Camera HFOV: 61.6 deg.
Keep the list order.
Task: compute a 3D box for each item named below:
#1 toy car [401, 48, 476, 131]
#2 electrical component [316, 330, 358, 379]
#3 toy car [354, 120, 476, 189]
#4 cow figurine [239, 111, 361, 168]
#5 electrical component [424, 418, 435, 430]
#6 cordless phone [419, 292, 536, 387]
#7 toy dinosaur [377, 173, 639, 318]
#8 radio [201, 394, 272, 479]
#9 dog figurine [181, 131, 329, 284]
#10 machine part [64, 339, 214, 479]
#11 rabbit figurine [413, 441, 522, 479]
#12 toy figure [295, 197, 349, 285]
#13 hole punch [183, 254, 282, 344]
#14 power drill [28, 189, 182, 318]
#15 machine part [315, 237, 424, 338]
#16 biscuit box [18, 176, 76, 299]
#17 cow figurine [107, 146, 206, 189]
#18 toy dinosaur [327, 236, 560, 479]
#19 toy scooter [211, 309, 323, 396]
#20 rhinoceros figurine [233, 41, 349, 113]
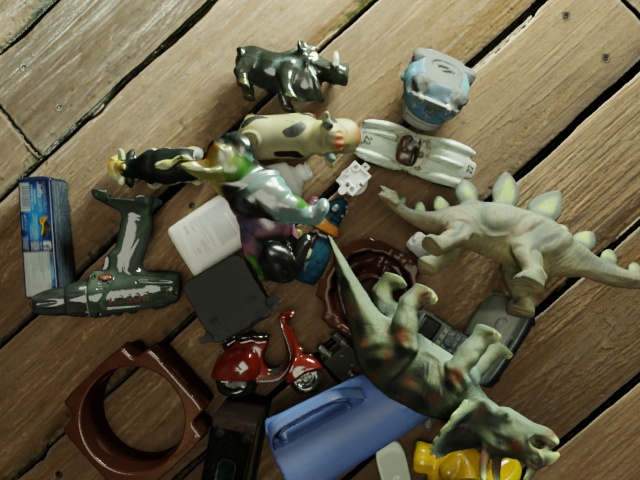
[{"bbox_3d":[0.177,-0.226,0.850,0.109,0.162,0.102,20,135,-4],"label":"toy car"},{"bbox_3d":[0.041,0.194,0.889,0.063,0.021,0.094,-40,103,20],"label":"electrical component"},{"bbox_3d":[0.155,-0.140,0.877,0.202,0.056,0.073,17,91,4],"label":"toy car"},{"bbox_3d":[-0.033,-0.164,0.848,0.195,0.127,0.085,-1,111,4],"label":"cow figurine"},{"bbox_3d":[0.223,0.275,0.882,0.078,0.045,0.102,17,88,32],"label":"electrical component"},{"bbox_3d":[0.233,0.133,0.870,0.184,0.088,0.146,32,92,21],"label":"cordless phone"},{"bbox_3d":[0.310,0.006,0.808,0.472,0.105,0.198,24,59,5],"label":"toy dinosaur"},{"bbox_3d":[-0.141,0.370,0.856,0.073,0.131,0.229,10,91,5],"label":"radio"},{"bbox_3d":[-0.111,-0.051,0.805,0.219,0.108,0.191,23,99,-13],"label":"dog figurine"},{"bbox_3d":[-0.295,0.283,0.889,0.201,0.087,0.201,-43,88,1],"label":"machine part"},{"bbox_3d":[0.226,0.386,0.817,0.162,0.173,0.121,-2,86,7],"label":"rabbit figurine"},{"bbox_3d":[-0.001,-0.002,0.882,0.058,0.064,0.154,23,88,-4],"label":"toy figure"},{"bbox_3d":[-0.144,0.095,0.873,0.142,0.092,0.115,-28,86,-5],"label":"hole punch"},{"bbox_3d":[-0.342,0.023,0.874,0.232,0.086,0.207,4,81,-13],"label":"power drill"},{"bbox_3d":[0.084,0.085,0.871,0.179,0.056,0.179,-1,85,13],"label":"machine part"},{"bbox_3d":[-0.462,-0.005,0.909,0.059,0.063,0.202,-4,89,4],"label":"biscuit box"},{"bbox_3d":[-0.278,-0.118,0.882,0.167,0.098,0.068,-4,96,3],"label":"cow figurine"},{"bbox_3d":[0.134,0.172,0.761,0.405,0.131,0.192,31,81,18],"label":"toy dinosaur"},{"bbox_3d":[-0.088,0.183,0.883,0.184,0.075,0.135,-2,89,0],"label":"toy scooter"},{"bbox_3d":[-0.048,-0.273,0.886,0.190,0.073,0.112,9,80,5],"label":"rhinoceros figurine"}]
